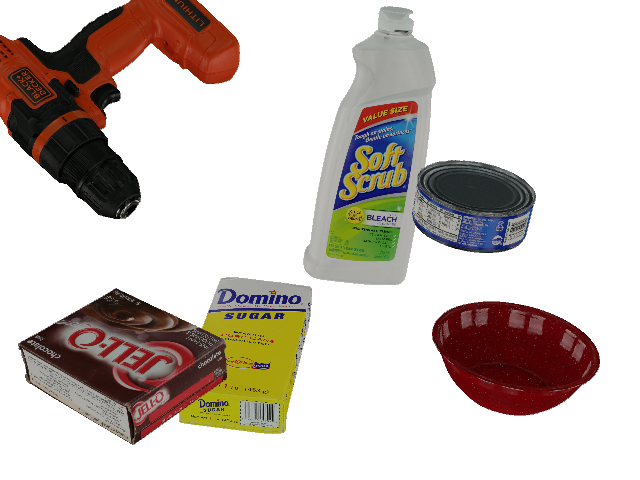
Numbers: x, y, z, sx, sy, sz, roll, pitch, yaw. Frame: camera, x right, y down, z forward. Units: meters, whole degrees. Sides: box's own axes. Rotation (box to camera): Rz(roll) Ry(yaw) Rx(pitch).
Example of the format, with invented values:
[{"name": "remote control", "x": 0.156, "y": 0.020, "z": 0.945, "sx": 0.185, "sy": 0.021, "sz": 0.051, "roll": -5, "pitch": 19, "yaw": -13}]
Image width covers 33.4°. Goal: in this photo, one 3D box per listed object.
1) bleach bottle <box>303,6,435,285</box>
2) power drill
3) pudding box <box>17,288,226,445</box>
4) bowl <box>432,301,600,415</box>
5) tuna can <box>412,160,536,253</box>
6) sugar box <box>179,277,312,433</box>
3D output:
[{"name": "bleach bottle", "x": 0.046, "y": -0.086, "z": 0.974, "sx": 0.102, "sy": 0.251, "sz": 0.068, "roll": 5, "pitch": 22, "yaw": -1}, {"name": "power drill", "x": -0.154, "y": -0.120, "z": 0.831, "sx": 0.187, "sy": 0.184, "sz": 0.057, "roll": -37, "pitch": -15, "yaw": -31}, {"name": "pudding box", "x": -0.134, "y": 0.083, "z": 0.726, "sx": 0.114, "sy": 0.039, "sz": 0.089, "roll": 19, "pitch": 34, "yaw": 34}, {"name": "bowl", "x": 0.186, "y": 0.122, "z": 1.041, "sx": 0.162, "sy": 0.055, "sz": 0.162, "roll": 4, "pitch": 26, "yaw": -2}, {"name": "tuna can", "x": 0.110, "y": -0.025, "z": 0.773, "sx": 0.086, "sy": 0.034, "sz": 0.086, "roll": 6, "pitch": 28, "yaw": -3}, {"name": "sugar box", "x": -0.064, "y": 0.099, "z": 0.973, "sx": 0.093, "sy": 0.048, "sz": 0.176, "roll": 6, "pitch": 34, "yaw": 4}]
